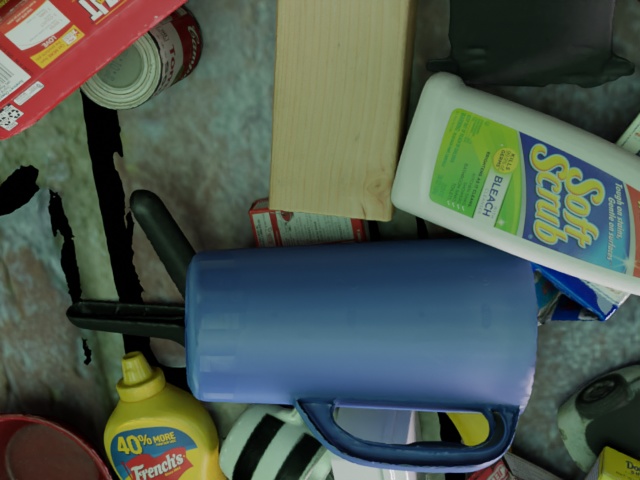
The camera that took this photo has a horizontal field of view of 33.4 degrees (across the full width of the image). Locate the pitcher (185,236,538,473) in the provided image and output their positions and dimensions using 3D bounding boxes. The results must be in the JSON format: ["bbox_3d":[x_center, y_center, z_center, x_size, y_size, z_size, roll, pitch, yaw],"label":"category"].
[{"bbox_3d":[0.028,0.071,0.764,0.242,0.149,0.145,0,114,-3],"label":"pitcher"}]

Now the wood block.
[{"bbox_3d":[0.019,-0.128,0.754,0.091,0.090,0.206,6,111,8],"label":"wood block"}]

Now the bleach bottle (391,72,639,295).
[{"bbox_3d":[0.178,-0.026,0.697,0.251,0.068,0.102,20,101,18],"label":"bleach bottle"}]

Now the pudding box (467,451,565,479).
[{"bbox_3d":[0.159,0.225,0.861,0.113,0.039,0.090,28,115,-28],"label":"pudding box"}]

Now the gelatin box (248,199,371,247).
[{"bbox_3d":[-0.006,0.001,0.836,0.089,0.030,0.073,-7,109,13],"label":"gelatin box"}]

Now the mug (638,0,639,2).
[{"bbox_3d":[0.245,-0.193,0.698,0.117,0.093,0.081,27,121,33],"label":"mug"}]

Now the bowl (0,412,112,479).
[{"bbox_3d":[-0.246,0.212,0.940,0.162,0.055,0.162,3,110,9],"label":"bowl"}]

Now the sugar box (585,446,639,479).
[{"bbox_3d":[0.221,0.252,0.822,0.093,0.048,0.176,26,121,7],"label":"sugar box"}]

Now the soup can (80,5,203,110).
[{"bbox_3d":[-0.131,-0.136,0.770,0.068,0.102,0.068,3,110,9],"label":"soup can"}]

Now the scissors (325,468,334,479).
[{"bbox_3d":[0.055,0.254,0.916,0.096,0.016,0.202,-9,107,25],"label":"scissors"}]

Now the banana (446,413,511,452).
[{"bbox_3d":[0.100,0.130,0.858,0.070,0.037,0.198,-30,102,18],"label":"banana"}]

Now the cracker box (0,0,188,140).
[{"bbox_3d":[-0.165,-0.185,0.700,0.164,0.214,0.072,-34,127,19],"label":"cracker box"}]

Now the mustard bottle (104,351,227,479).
[{"bbox_3d":[-0.131,0.183,0.907,0.096,0.058,0.191,-10,107,18],"label":"mustard bottle"}]

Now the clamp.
[{"bbox_3d":[-0.100,0.066,0.865,0.210,0.036,0.165,37,131,-11],"label":"clamp"}]
